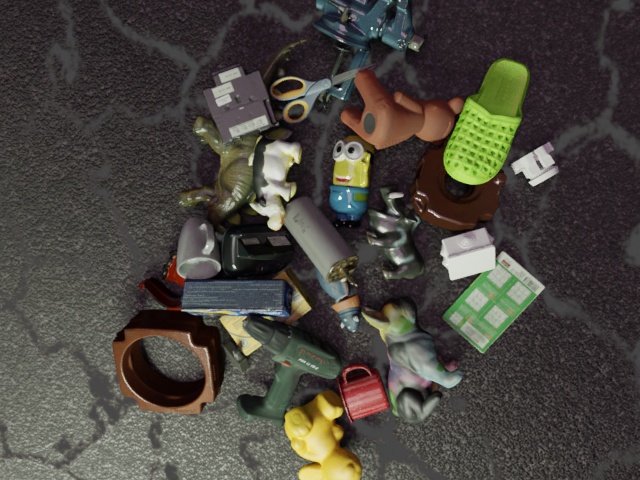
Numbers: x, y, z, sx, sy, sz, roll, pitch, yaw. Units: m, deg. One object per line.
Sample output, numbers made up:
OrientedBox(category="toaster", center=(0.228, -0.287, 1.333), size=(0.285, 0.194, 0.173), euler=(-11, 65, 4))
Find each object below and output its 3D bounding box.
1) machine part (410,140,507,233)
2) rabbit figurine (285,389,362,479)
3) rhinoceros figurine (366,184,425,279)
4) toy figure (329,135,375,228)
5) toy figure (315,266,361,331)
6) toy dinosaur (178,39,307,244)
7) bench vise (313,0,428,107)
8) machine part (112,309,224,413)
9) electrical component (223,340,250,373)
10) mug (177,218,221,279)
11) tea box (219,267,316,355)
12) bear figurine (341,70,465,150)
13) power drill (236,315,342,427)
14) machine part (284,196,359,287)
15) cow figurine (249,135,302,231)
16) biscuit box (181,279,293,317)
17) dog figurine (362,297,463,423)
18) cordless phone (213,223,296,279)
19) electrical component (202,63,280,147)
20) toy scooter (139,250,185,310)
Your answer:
OrientedBox(category="machine part", center=(0.258, -0.103, 1.012), size=(0.179, 0.056, 0.179), euler=(0, 78, -2))
OrientedBox(category="rabbit figurine", center=(0.007, 0.408, 1.041), size=(0.173, 0.122, 0.162), euler=(42, 128, 29))
OrientedBox(category="rhinoceros figurine", center=(0.147, -0.014, 1.046), size=(0.112, 0.073, 0.190), euler=(-17, 91, 9))
OrientedBox(category="toy figure", center=(0.061, -0.114, 1.051), size=(0.082, 0.089, 0.180), euler=(5, 101, 11))
OrientedBox(category="toy figure", center=(0.043, 0.106, 1.071), size=(0.058, 0.064, 0.154), euler=(-27, 89, -13))
OrientedBox(category="toy dinosaur", center=(-0.152, -0.178, 1.068), size=(0.199, 0.105, 0.470), euler=(16, 104, -1))
OrientedBox(category="bench vise", center=(0.073, -0.364, 1.024), size=(0.224, 0.129, 0.240), euler=(25, 116, -3))
OrientedBox(category="machine part", center=(-0.300, 0.243, 1.083), size=(0.202, 0.087, 0.200), euler=(1, 113, 6))
OrientedBox(category="electrical component", center=(-0.171, 0.233, 1.088), size=(0.021, 0.093, 0.063), euler=(-36, 60, -21))
OrientedBox(category="mug", center=(-0.231, 0.005, 1.019), size=(0.081, 0.109, 0.107), euler=(4, 53, -27))
OrientedBox(category="tea box", center=(-0.105, 0.143, 1.088), size=(0.170, 0.068, 0.098), euler=(-35, 88, 9))
OrientedBox(category="bear figurine", center=(0.160, -0.239, 1.004), size=(0.196, 0.120, 0.132), euler=(-14, 55, -29))
OrientedBox(category="power drill", center=(-0.087, 0.257, 1.054), size=(0.232, 0.086, 0.207), euler=(22, 101, -26))
OrientedBox(category="machine part", center=(-0.002, -0.003, 1.033), size=(0.079, 0.079, 0.243), euler=(-41, 63, 7))
OrientedBox(category="cow figurine", center=(-0.093, -0.105, 0.998), size=(0.098, 0.068, 0.167), euler=(14, 96, 1))
OrientedBox(category="biscuit box", center=(-0.155, 0.110, 1.015), size=(0.203, 0.059, 0.063), euler=(0, 71, 9))
OrientedBox(category="dog figurine", center=(0.155, 0.220, 1.042), size=(0.219, 0.108, 0.191), euler=(40, 99, 8))
OrientedBox(category="cordless phone", center=(-0.142, 0.055, 1.087), size=(0.089, 0.146, 0.184), euler=(57, 134, 32))
OrientedBox(category="electrical component", center=(-0.147, -0.251, 0.984), size=(0.115, 0.058, 0.134), euler=(-19, 95, -5))
OrientedBox(category="toy scooter", center=(-0.298, 0.087, 1.107), size=(0.135, 0.075, 0.183), euler=(28, 105, 3))
